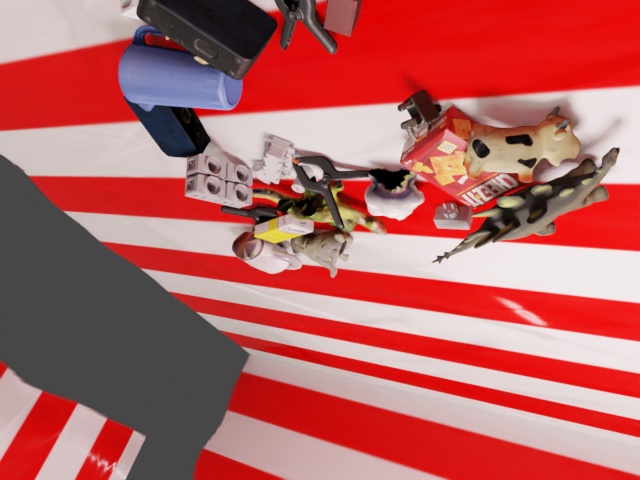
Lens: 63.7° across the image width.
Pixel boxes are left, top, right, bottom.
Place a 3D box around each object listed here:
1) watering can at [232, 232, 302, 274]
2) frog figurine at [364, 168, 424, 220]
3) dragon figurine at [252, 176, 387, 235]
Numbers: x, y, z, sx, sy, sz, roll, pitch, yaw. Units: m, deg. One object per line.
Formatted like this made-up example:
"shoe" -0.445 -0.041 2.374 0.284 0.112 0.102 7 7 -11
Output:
"watering can" -0.218 0.052 1.815 0.347 0.105 0.222 3 158 46
"frog figurine" 0.180 -0.090 1.241 0.137 0.126 0.156 -15 136 1
"dragon figurine" 0.004 -0.073 1.442 0.411 0.124 0.239 12 161 39
